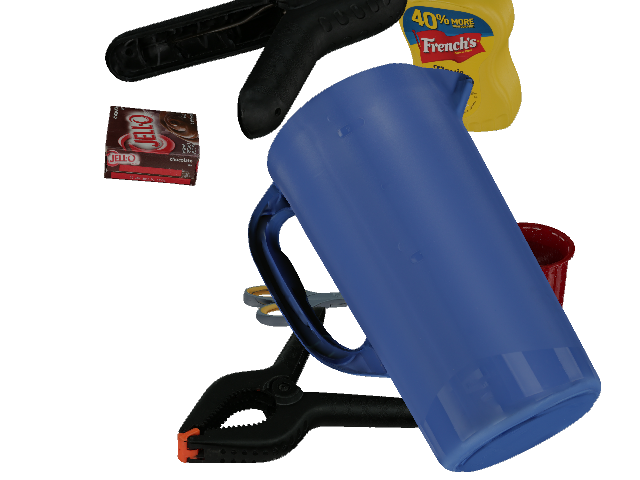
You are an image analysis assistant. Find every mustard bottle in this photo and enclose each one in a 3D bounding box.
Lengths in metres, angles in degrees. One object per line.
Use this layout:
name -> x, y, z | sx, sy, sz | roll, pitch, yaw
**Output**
mustard bottle -> 0.114, -0.177, 0.892 | 0.096, 0.058, 0.191 | 15, -35, 25

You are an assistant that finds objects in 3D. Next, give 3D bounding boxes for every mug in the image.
mug -> 0.214, 0.032, 1.131 | 0.093, 0.081, 0.117 | -6, 31, -7

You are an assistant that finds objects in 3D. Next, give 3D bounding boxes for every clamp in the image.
clamp -> -0.010, -0.106, 0.530 | 0.171, 0.039, 0.120 | -32, 47, -19
clamp -> -0.021, 0.139, 0.897 | 0.209, 0.036, 0.165 | -26, 44, -36

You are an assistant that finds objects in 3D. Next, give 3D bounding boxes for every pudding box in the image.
pudding box -> -0.169, -0.096, 1.066 | 0.090, 0.039, 0.113 | 5, 25, -11

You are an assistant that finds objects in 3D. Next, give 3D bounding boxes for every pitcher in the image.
pitcher -> 0.063, 0.023, 0.681 | 0.144, 0.243, 0.149 | -14, -26, -26

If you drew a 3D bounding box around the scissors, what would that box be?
scissors -> 0.013, 0.073, 1.185 | 0.202, 0.016, 0.096 | 3, 22, 3
